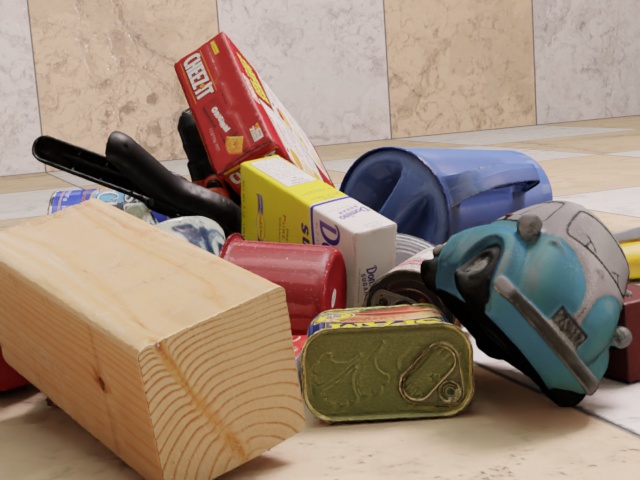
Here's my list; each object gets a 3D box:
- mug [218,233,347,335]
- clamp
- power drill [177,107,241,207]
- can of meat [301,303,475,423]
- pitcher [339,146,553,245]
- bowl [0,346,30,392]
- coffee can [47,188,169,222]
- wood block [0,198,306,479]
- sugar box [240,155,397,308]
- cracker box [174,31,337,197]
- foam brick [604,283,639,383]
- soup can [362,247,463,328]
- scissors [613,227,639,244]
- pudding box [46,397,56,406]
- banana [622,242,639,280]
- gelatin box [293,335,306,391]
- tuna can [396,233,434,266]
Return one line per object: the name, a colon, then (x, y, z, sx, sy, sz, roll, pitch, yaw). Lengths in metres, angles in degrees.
mug: (-0.025, 0.045, 0.801, 0.081, 0.093, 0.117, 3, -9, 14)
clamp: (-0.135, -0.044, 0.932, 0.209, 0.036, 0.165, 26, -11, -28)
power drill: (-0.106, -0.039, 1.104, 0.057, 0.184, 0.187, -20, 17, 5)
can of meat: (0.040, 0.074, 0.667, 0.102, 0.057, 0.084, -3, 6, 1)
pitcher: (0.147, -0.037, 1.096, 0.149, 0.145, 0.242, 30, 25, 33)
bowl: (-0.238, 0.074, 0.760, 0.162, 0.055, 0.162, -10, 8, 1)
coffee can: (-0.209, -0.007, 1.140, 0.140, 0.103, 0.103, -4, 9, 2)
wood block: (-0.110, 0.052, 0.615, 0.090, 0.091, 0.206, -23, 29, -32)
sugar box: (-0.006, 0.001, 0.887, 0.048, 0.093, 0.176, -14, 28, -28)
cracker box: (-0.054, -0.086, 1.102, 0.072, 0.164, 0.213, -32, -37, 9)
foam brick: (0.195, 0.058, 0.707, 0.051, 0.053, 0.078, -9, 9, -28)
soup can: (0.078, 0.046, 0.788, 0.069, 0.068, 0.102, -1, 9, 21)
scissors: (0.213, 0.022, 1.028, 0.202, 0.016, 0.096, -15, -13, 10)
pudding box: (-0.128, 0.082, 0.744, 0.090, 0.039, 0.113, -4, 7, 11)
banana: (0.326, 0.019, 0.947, 0.198, 0.037, 0.069, 1, 10, 28)
gelatin box: (-0.047, 0.086, 0.708, 0.073, 0.030, 0.089, -2, 9, 16)
tuna can: (0.070, 0.028, 0.906, 0.086, 0.034, 0.086, 10, 28, -6)
